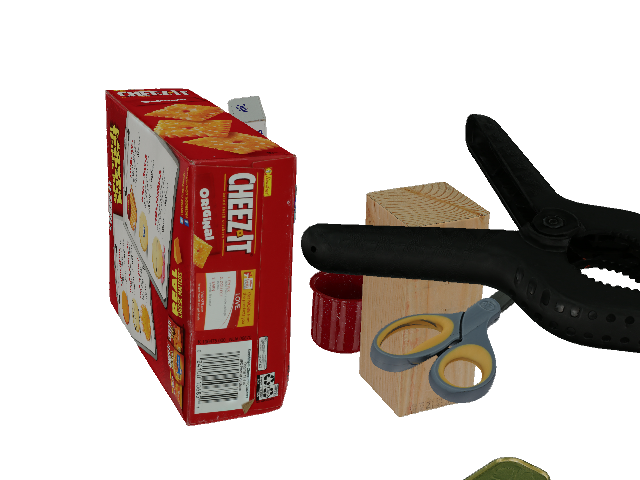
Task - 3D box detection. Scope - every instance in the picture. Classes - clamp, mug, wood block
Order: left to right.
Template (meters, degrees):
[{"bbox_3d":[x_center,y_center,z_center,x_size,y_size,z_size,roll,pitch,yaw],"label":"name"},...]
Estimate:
[{"bbox_3d":[0.040,0.095,1.361,0.117,0.081,0.093,20,29,31],"label":"mug"},{"bbox_3d":[0.100,0.057,1.057,0.090,0.206,0.091,-10,27,-22],"label":"wood block"},{"bbox_3d":[0.106,0.007,0.542,0.164,0.036,0.210,-30,46,-32],"label":"clamp"}]

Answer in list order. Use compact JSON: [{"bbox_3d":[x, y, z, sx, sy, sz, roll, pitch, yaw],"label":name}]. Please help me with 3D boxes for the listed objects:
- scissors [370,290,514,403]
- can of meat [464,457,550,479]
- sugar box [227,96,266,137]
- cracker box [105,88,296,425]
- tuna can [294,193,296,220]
[{"bbox_3d":[0.129,0.065,0.782,0.201,0.016,0.096,-16,41,-30],"label":"scissors"},{"bbox_3d":[0.145,0.243,0.888,0.101,0.084,0.058,-22,27,-37],"label":"can of meat"},{"bbox_3d":[-0.083,-0.075,1.282,0.048,0.176,0.093,-9,25,-5],"label":"sugar box"},{"bbox_3d":[-0.085,-0.002,0.703,0.072,0.164,0.214,-5,20,-22],"label":"cracker box"},{"bbox_3d":[-0.064,-0.032,0.940,0.086,0.034,0.086,1,38,-1],"label":"tuna can"}]
